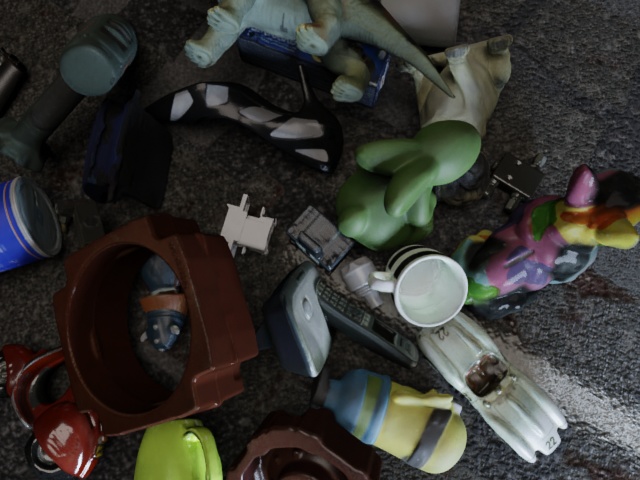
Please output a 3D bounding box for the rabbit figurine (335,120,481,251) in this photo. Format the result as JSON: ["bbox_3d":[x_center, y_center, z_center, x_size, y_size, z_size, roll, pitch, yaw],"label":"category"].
[{"bbox_3d":[0.095,-0.076,0.605,0.170,0.159,0.121,-42,72,30],"label":"rabbit figurine"}]

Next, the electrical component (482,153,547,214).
[{"bbox_3d":[0.254,-0.082,0.700,0.063,0.021,0.094,35,81,7],"label":"electrical component"}]

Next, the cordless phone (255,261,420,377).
[{"bbox_3d":[0.025,0.110,0.599,0.184,0.146,0.088,29,107,3],"label":"cordless phone"}]

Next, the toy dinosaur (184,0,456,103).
[{"bbox_3d":[-0.026,-0.284,0.637,0.405,0.131,0.192,17,70,-4],"label":"toy dinosaur"}]

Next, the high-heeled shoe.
[{"bbox_3d":[-0.097,-0.137,0.698,0.249,0.086,0.145,-10,100,10],"label":"high-heeled shoe"}]

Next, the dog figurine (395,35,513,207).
[{"bbox_3d":[0.193,-0.152,0.692,0.172,0.121,0.190,-23,107,-26],"label":"dog figurine"}]

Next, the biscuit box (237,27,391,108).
[{"bbox_3d":[-0.010,-0.247,0.714,0.203,0.062,0.059,21,77,4],"label":"biscuit box"}]

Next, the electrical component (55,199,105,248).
[{"bbox_3d":[-0.294,-0.004,0.664,0.045,0.078,0.102,-14,83,-27],"label":"electrical component"}]

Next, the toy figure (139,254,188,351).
[{"bbox_3d":[-0.189,0.055,0.653,0.058,0.064,0.154,-2,81,-39],"label":"toy figure"}]

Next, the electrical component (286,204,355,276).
[{"bbox_3d":[-0.001,-0.002,0.634,0.075,0.119,0.048,40,81,10],"label":"electrical component"}]

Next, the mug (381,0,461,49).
[{"bbox_3d":[0.134,-0.315,0.721,0.107,0.080,0.109,6,83,10],"label":"mug"}]

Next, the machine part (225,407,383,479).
[{"bbox_3d":[-0.014,0.268,0.577,0.180,0.056,0.179,4,103,16],"label":"machine part"}]

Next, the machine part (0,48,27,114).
[{"bbox_3d":[-0.444,-0.188,0.717,0.084,0.039,0.139,27,81,14],"label":"machine part"}]

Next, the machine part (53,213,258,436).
[{"bbox_3d":[-0.175,0.088,0.567,0.201,0.087,0.201,-23,77,25],"label":"machine part"}]

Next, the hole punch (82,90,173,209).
[{"bbox_3d":[-0.251,-0.104,0.663,0.092,0.115,0.142,8,78,10],"label":"hole punch"}]

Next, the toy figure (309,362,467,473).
[{"bbox_3d":[0.076,0.200,0.611,0.180,0.082,0.089,16,80,0],"label":"toy figure"}]

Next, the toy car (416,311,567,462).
[{"bbox_3d":[0.200,0.167,0.630,0.073,0.056,0.202,-43,81,-8],"label":"toy car"}]

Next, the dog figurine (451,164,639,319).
[{"bbox_3d":[0.244,0.002,0.584,0.191,0.219,0.108,-27,76,-6],"label":"dog figurine"}]

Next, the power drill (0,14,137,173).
[{"bbox_3d":[-0.306,-0.189,0.667,0.207,0.232,0.086,-39,120,5],"label":"power drill"}]

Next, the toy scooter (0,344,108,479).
[{"bbox_3d":[-0.293,0.174,0.622,0.135,0.075,0.184,-39,76,-9],"label":"toy scooter"}]
